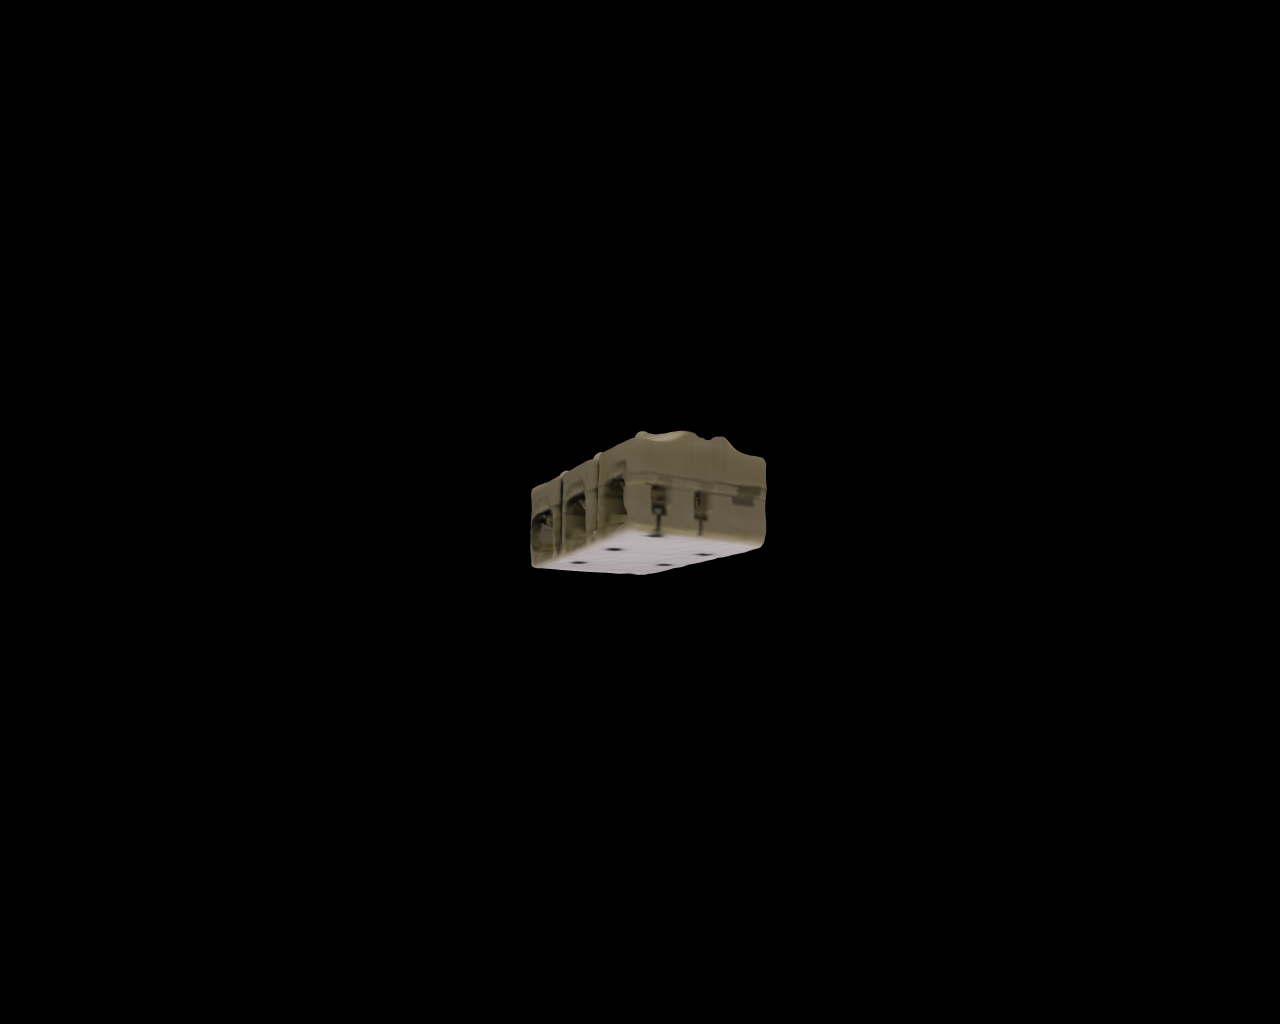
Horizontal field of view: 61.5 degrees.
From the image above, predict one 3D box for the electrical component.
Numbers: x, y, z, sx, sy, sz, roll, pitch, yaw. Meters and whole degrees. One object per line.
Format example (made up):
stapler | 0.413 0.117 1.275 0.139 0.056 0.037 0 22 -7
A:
electrical component | 0.001 -0.003 0.650 0.089 0.061 0.150 6 -13 -27
